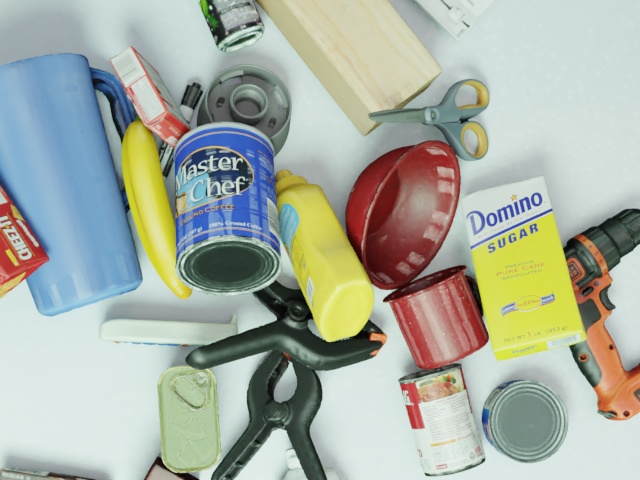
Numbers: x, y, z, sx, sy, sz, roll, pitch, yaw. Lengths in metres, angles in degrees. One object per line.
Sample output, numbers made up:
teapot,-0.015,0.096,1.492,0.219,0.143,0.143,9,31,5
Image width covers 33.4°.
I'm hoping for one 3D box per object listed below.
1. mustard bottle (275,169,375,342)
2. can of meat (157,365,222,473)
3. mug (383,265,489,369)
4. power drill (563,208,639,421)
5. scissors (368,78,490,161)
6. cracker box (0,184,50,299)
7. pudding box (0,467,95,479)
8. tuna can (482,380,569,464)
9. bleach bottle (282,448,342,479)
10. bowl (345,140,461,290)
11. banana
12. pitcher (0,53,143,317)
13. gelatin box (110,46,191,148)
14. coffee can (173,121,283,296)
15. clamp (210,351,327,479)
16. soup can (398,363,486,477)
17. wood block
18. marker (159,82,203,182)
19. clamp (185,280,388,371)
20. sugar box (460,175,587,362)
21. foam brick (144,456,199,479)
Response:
mustard bottle,-0.007,0.001,1.073,0.058,0.096,0.192,-14,53,-16
can of meat,-0.129,0.175,1.063,0.057,0.084,0.102,-4,86,-6
mug,0.130,0.077,1.102,0.117,0.093,0.081,-26,94,-44
power drill,0.311,0.081,1.129,0.184,0.057,0.187,-33,86,-4
scissors,0.120,-0.110,1.092,0.201,0.016,0.096,-30,109,-44
cracker box,-0.381,0.012,1.007,0.214,0.072,0.164,-34,88,27
pudding box,-0.270,0.279,1.063,0.113,0.039,0.090,11,84,-5
tuna can,0.214,0.190,1.120,0.086,0.034,0.086,0,85,-6
bleach bottle,-0.004,0.334,1.073,0.102,0.068,0.251,-11,84,-7
bowl,0.075,-0.033,1.088,0.055,0.162,0.162,26,81,34
banana,-0.163,-0.037,1.063,0.037,0.069,0.198,-14,86,21
pitcher,-0.251,-0.056,1.058,0.149,0.145,0.243,-18,91,5
gelatin box,-0.170,-0.143,1.081,0.030,0.073,0.089,-32,72,5
coffee can,-0.092,-0.030,1.048,0.102,0.103,0.140,-2,56,-6
clamp,-0.050,0.183,1.074,0.120,0.039,0.171,-3,60,7
soup can,0.126,0.184,1.095,0.068,0.068,0.102,-15,87,-7
wood block,0.023,-0.221,1.110,0.090,0.091,0.206,-38,89,-9
marker,-0.152,-0.109,1.119,0.020,0.020,0.121,22,83,-3
clamp,-0.034,0.073,1.088,0.209,0.036,0.164,11,49,-18
sugar box,0.205,0.027,1.089,0.093,0.048,0.176,-15,67,11
foam brick,-0.153,0.252,1.057,0.053,0.078,0.051,30,81,-2
